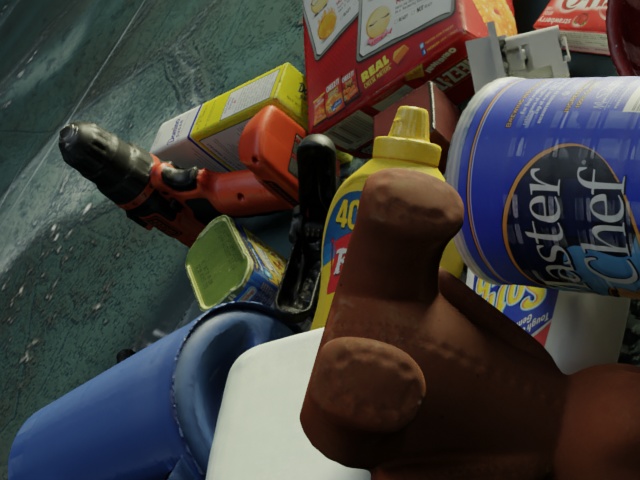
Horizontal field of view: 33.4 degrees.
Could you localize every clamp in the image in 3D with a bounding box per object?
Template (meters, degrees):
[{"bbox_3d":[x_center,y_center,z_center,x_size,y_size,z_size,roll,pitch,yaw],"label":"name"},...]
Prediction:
[{"bbox_3d":[-0.005,0.001,0.740,0.171,0.039,0.120,50,-125,-80],"label":"clamp"}]

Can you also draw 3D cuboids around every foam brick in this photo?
[{"bbox_3d":[0.079,-0.056,0.716,0.053,0.078,0.051,-31,36,29],"label":"foam brick"}]

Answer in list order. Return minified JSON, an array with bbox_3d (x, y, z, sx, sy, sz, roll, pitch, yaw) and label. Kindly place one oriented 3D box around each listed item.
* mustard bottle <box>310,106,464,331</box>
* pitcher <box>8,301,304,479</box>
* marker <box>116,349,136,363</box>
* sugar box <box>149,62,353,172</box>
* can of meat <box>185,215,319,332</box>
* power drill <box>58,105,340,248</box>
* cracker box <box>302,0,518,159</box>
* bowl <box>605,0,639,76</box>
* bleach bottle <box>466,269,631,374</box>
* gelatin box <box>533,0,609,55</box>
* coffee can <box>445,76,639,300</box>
[{"bbox_3d":[0.041,0.015,0.643,0.096,0.058,0.191,10,91,47],"label":"mustard bottle"},{"bbox_3d":[-0.117,0.143,0.723,0.243,0.149,0.145,-27,61,42],"label":"pitcher"},{"bbox_3d":[-0.163,0.136,0.901,0.020,0.020,0.121,-40,33,20],"label":"marker"},{"bbox_3d":[-0.059,-0.084,0.913,0.177,0.093,0.048,-14,48,46],"label":"sugar box"},{"bbox_3d":[-0.048,0.037,0.784,0.057,0.083,0.102,-47,31,9],"label":"can of meat"},{"bbox_3d":[-0.093,-0.054,0.860,0.188,0.184,0.057,-8,60,38],"label":"power drill"},{"bbox_3d":[0.063,-0.192,0.828,0.164,0.072,0.213,-30,51,41],"label":"cracker box"},{"bbox_3d":[0.237,-0.122,0.563,0.162,0.055,0.162,-12,69,33],"label":"bowl"},{"bbox_3d":[0.124,0.043,0.573,0.103,0.068,0.250,-20,46,42],"label":"bleach bottle"},{"bbox_3d":[0.196,-0.161,0.712,0.073,0.030,0.089,-56,31,-5],"label":"gelatin box"},{"bbox_3d":[0.143,-0.023,0.480,0.141,0.102,0.102,6,63,43],"label":"coffee can"}]
